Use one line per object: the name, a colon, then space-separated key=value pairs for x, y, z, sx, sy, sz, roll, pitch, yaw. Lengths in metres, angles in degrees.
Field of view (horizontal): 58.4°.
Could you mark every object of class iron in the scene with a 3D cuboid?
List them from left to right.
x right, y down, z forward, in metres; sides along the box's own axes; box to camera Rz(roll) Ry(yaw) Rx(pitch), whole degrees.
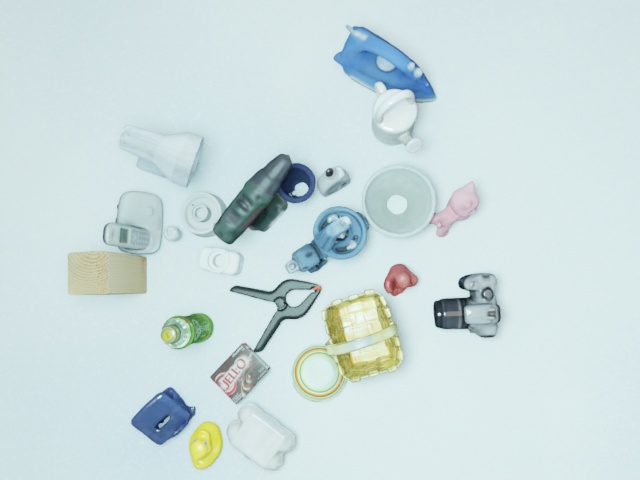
iron: x=0.160 y=-0.406 z=1.307 sx=0.258 sy=0.141 sz=0.119 roll=30 pitch=88 yaw=6

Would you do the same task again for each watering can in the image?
watering can: x=0.171 y=-0.276 z=1.269 sx=0.173 sy=0.194 sz=0.101 roll=40 pitch=89 yaw=7

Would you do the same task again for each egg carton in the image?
egg carton: x=-0.135 y=0.446 z=1.298 sx=0.150 sy=0.069 sz=0.107 roll=34 pitch=89 yaw=6

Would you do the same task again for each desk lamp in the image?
desk lamp: x=-0.348 y=-0.192 z=1.293 sx=0.203 sy=0.213 sz=0.118 roll=18 pitch=87 yaw=6

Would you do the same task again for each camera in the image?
camera: x=0.323 y=0.146 z=1.271 sx=0.136 sy=0.101 sz=0.143 roll=-3 pitch=85 yaw=4

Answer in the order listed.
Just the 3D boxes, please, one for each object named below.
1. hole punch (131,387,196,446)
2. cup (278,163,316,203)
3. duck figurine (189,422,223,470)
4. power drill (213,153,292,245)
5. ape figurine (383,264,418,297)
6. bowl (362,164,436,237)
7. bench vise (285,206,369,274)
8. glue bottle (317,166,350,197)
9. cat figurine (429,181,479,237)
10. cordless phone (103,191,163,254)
hole punch: x=-0.356 y=0.405 z=1.307 sx=0.108 sy=0.091 sz=0.101 roll=-45 pitch=83 yaw=0
cup: x=-0.065 y=-0.123 z=1.325 sx=0.117 sy=0.095 sz=0.092 roll=-8 pitch=85 yaw=4
duck figurine: x=-0.267 y=0.472 z=1.298 sx=0.077 sy=0.086 sz=0.105 roll=12 pitch=86 yaw=6
power drill: x=-0.134 y=-0.085 z=1.270 sx=0.075 sy=0.208 sz=0.230 roll=41 pitch=90 yaw=7
ape figurine: x=0.183 y=0.090 z=1.290 sx=0.077 sy=0.092 sz=0.076 roll=2 pitch=85 yaw=5
bowl: x=0.179 y=-0.085 z=1.313 sx=0.167 sy=0.075 sz=0.167 roll=0 pitch=85 yaw=4
bench vise: x=0.021 y=0.012 z=1.245 sx=0.121 sy=0.220 sz=0.207 roll=37 pitch=89 yaw=7
glue bottle: x=0.027 y=-0.139 z=1.280 sx=0.078 sy=0.173 sz=0.037 roll=-29 pitch=83 yaw=2
cat figurine: x=0.304 y=-0.069 z=1.281 sx=0.128 sy=0.118 sz=0.067 roll=-41 pitch=83 yaw=0
cordless phone: x=-0.431 y=-0.044 z=1.302 sx=0.094 sy=0.185 sz=0.148 roll=-1 pitch=85 yaw=5
